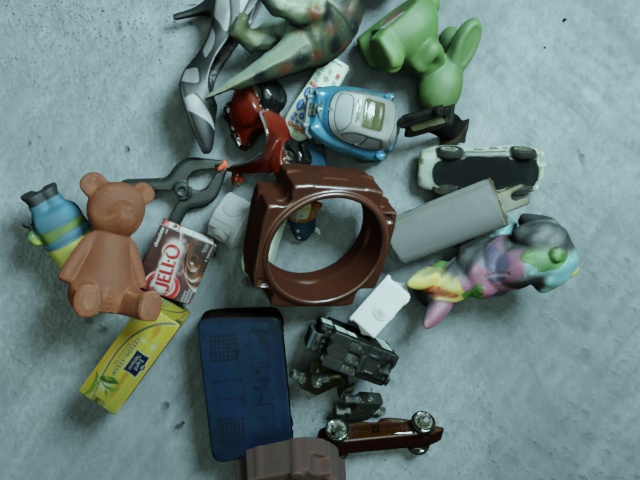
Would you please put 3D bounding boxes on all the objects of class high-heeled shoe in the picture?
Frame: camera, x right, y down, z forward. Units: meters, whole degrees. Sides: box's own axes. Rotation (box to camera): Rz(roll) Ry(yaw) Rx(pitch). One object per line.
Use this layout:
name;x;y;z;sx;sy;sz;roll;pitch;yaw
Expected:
high-heeled shoe;-0.136;-0.259;0.803;0.145;0.086;0.248;-10;90;0

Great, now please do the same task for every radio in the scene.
radio;-0.115;0.223;0.853;0.131;0.073;0.229;-5;97;-2

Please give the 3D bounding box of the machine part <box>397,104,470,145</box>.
machine part;0.177;-0.172;0.805;0.084;0.139;0.039;-18;77;37

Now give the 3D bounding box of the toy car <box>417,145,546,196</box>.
toy car;0.253;-0.110;0.842;0.202;0.056;0.073;0;111;-3

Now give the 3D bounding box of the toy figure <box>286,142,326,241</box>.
toy figure;-0.025;-0.074;0.839;0.064;0.058;0.154;11;96;42

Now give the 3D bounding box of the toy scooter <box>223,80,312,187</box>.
toy scooter;-0.098;-0.155;0.816;0.135;0.075;0.184;-29;77;28

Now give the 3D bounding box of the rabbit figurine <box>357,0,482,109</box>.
rabbit figurine;0.161;-0.274;0.816;0.159;0.121;0.170;-41;113;-5

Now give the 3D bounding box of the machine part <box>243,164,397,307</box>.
machine part;-0.002;-0.002;0.781;0.201;0.087;0.201;2;120;-22

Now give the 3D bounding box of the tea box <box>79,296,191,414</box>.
tea box;-0.282;0.168;0.829;0.068;0.098;0.169;37;91;-5

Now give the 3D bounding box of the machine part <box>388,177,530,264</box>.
machine part;0.190;-0.028;0.813;0.243;0.079;0.079;-21;96;22

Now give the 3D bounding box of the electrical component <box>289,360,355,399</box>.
electrical component;0.008;0.222;0.848;0.078;0.045;0.102;-28;140;13

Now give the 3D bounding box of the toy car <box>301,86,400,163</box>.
toy car;0.060;-0.178;0.791;0.161;0.103;0.109;11;87;-27

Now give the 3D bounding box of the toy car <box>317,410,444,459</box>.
toy car;0.096;0.312;0.864;0.202;0.053;0.089;-6;132;-2

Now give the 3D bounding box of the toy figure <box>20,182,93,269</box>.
toy figure;-0.372;0.006;0.801;0.082;0.089;0.180;-22;115;3

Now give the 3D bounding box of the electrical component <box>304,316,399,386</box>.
electrical component;0.043;0.167;0.831;0.134;0.115;0.058;22;89;-4

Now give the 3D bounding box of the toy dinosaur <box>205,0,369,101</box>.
toy dinosaur;0.006;-0.335;0.769;0.192;0.131;0.404;28;96;-23

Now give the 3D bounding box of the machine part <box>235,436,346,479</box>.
machine part;-0.043;0.372;0.832;0.179;0.056;0.179;-3;133;-3

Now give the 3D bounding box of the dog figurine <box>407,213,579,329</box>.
dog figurine;0.242;0.052;0.803;0.219;0.192;0.108;-27;102;-15

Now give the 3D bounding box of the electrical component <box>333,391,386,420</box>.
electrical component;0.071;0.266;0.866;0.094;0.021;0.063;11;132;-23

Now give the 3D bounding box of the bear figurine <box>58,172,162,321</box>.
bear figurine;-0.280;0.006;0.745;0.120;0.132;0.195;16;83;-39
